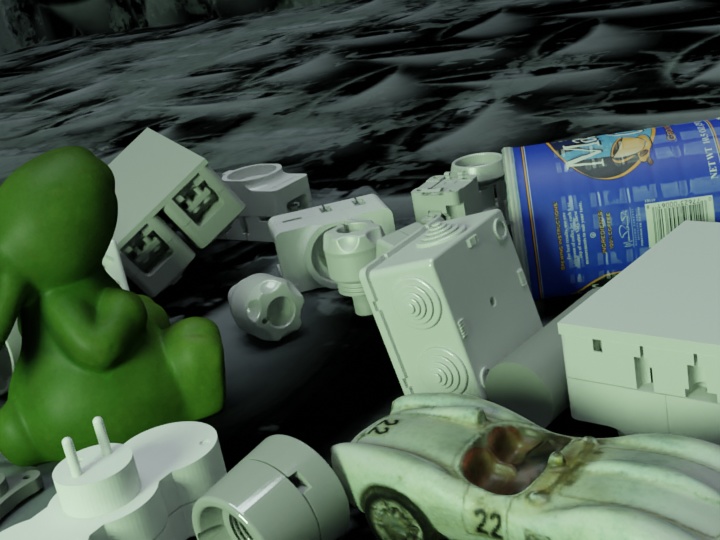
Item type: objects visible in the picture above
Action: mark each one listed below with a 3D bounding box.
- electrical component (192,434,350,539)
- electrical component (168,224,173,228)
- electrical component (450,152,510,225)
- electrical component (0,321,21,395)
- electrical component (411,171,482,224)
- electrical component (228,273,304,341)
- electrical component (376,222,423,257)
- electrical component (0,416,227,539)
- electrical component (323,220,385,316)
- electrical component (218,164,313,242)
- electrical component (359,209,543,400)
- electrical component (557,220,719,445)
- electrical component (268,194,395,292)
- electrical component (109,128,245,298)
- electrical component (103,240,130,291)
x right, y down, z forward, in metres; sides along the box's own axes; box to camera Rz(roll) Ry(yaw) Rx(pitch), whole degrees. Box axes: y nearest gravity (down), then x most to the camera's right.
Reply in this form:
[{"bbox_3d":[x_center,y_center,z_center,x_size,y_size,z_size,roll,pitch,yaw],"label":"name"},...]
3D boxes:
[{"bbox_3d":[-0.040,0.108,0.473,0.055,0.055,0.047,7,30,41],"label":"electrical component"},{"bbox_3d":[-0.216,-0.060,1.034,0.080,0.051,0.080,-10,20,3],"label":"electrical component"},{"bbox_3d":[0.099,-0.062,0.867,0.066,0.055,0.048,-27,25,-38],"label":"electrical component"},{"bbox_3d":[-0.251,0.036,0.726,0.099,0.099,0.064,1,29,30],"label":"electrical component"},{"bbox_3d":[0.068,-0.037,0.803,0.042,0.063,0.081,2,23,30],"label":"electrical component"},{"bbox_3d":[-0.069,0.023,0.738,0.043,0.043,0.062,-22,21,-29],"label":"electrical component"},{"bbox_3d":[0.060,-0.001,0.710,0.077,0.047,0.066,-25,39,-36],"label":"electrical component"},{"bbox_3d":[-0.118,0.104,0.493,0.052,0.073,0.138,3,24,34],"label":"electrical component"},{"bbox_3d":[0.000,0.000,0.736,0.043,0.062,0.043,-10,19,3],"label":"electrical component"},{"bbox_3d":[-0.091,-0.061,0.963,0.089,0.055,0.050,4,24,36],"label":"electrical component"},{"bbox_3d":[0.055,0.021,0.599,0.048,0.099,0.100,-12,15,39],"label":"electrical component"},{"bbox_3d":[0.181,0.031,0.556,0.089,0.061,0.150,7,26,40],"label":"electrical component"},{"bbox_3d":[-0.019,-0.019,0.818,0.089,0.050,0.055,-14,20,-8],"label":"electrical component"},{"bbox_3d":[-0.174,-0.050,0.904,0.105,0.060,0.186,-46,28,-7],"label":"electrical component"},{"bbox_3d":[-0.192,0.022,0.786,0.047,0.065,0.076,-15,-9,-12],"label":"electrical component"}]
